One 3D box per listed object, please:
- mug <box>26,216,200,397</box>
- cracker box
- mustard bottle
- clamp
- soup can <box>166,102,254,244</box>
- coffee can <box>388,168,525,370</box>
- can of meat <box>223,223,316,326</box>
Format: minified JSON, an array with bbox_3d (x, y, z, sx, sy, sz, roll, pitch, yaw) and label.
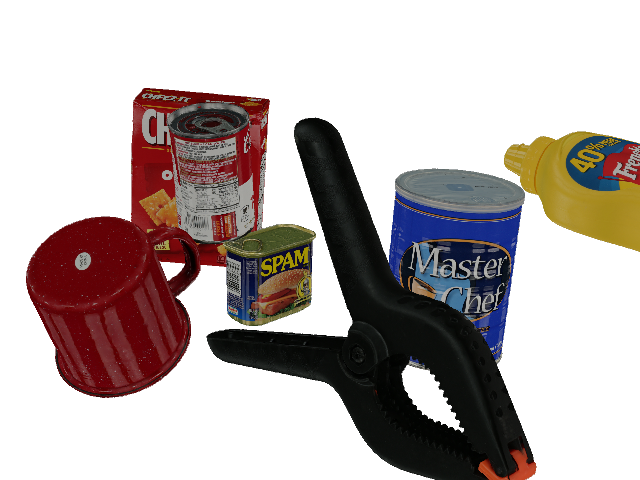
[{"bbox_3d":[-0.127,0.033,0.686,0.117,0.081,0.093,-33,49,-19],"label":"mug"},{"bbox_3d":[-0.154,-0.076,1.354,0.164,0.214,0.072,5,22,2],"label":"cracker box"},{"bbox_3d":[0.207,-0.031,0.706,0.192,0.058,0.096,22,40,37],"label":"mustard bottle"},{"bbox_3d":[0.030,0.045,0.556,0.210,0.165,0.036,36,32,31],"label":"clamp"},{"bbox_3d":[-0.091,-0.056,0.895,0.068,0.102,0.068,-1,30,1],"label":"soup can"},{"bbox_3d":[0.105,0.022,0.865,0.103,0.140,0.103,4,19,-2],"label":"coffee can"},{"bbox_3d":[-0.054,0.036,1.141,0.101,0.084,0.058,-17,26,-42],"label":"can of meat"}]
